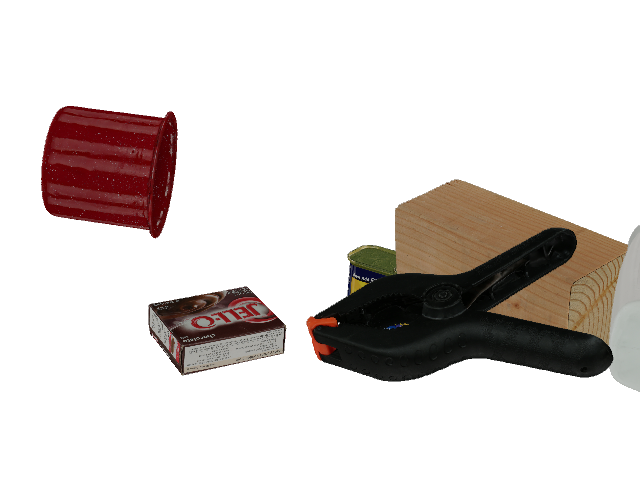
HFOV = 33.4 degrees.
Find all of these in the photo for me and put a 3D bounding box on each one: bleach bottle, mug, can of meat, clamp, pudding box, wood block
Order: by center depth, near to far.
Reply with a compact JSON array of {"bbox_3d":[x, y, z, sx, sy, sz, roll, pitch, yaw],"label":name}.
[{"bbox_3d":[0.080,0.049,0.608,0.171,0.039,0.120,-17,28,3],"label":"clamp"},{"bbox_3d":[0.263,0.032,0.751,0.103,0.068,0.250,9,21,18],"label":"bleach bottle"},{"bbox_3d":[-0.152,-0.056,0.788,0.081,0.093,0.117,8,16,1],"label":"mug"},{"bbox_3d":[0.171,0.025,0.970,0.090,0.090,0.206,-24,34,-33],"label":"wood block"},{"bbox_3d":[-0.103,0.088,1.057,0.113,0.039,0.090,-12,28,-27],"label":"pudding box"},{"bbox_3d":[0.078,0.061,1.180,0.102,0.084,0.057,16,24,28],"label":"can of meat"}]
